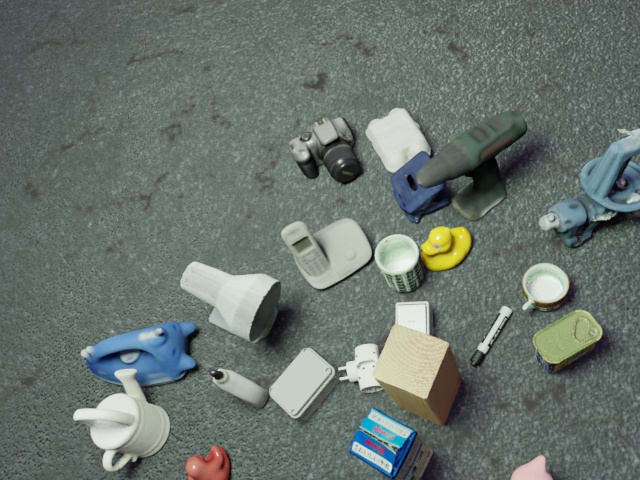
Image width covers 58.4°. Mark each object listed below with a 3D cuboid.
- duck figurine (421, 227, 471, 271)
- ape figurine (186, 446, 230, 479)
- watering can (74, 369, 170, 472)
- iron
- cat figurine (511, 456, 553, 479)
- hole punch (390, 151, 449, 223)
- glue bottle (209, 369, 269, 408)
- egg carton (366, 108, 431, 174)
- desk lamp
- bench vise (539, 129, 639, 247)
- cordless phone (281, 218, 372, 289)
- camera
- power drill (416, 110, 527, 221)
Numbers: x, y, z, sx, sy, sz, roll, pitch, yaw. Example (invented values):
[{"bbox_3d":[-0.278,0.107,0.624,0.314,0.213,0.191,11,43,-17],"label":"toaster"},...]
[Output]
[{"bbox_3d":[0.234,0.004,1.080,0.104,0.086,0.077,-32,57,1],"label":"duck figurine"},{"bbox_3d":[-0.204,0.405,1.015,0.078,0.092,0.076,-33,57,0],"label":"ape figurine"},{"bbox_3d":[-0.370,0.328,1.053,0.101,0.194,0.172,-22,58,7],"label":"watering can"},{"bbox_3d":[-0.383,0.224,1.145,0.258,0.142,0.118,-15,59,11],"label":"iron"},{"bbox_3d":[0.295,0.379,0.839,0.128,0.118,0.067,-39,57,-3],"label":"cat figurine"},{"bbox_3d":[0.196,-0.107,1.150,0.101,0.091,0.108,-25,58,5],"label":"hole punch"},{"bbox_3d":[-0.156,0.258,1.028,0.078,0.173,0.037,15,69,26],"label":"glue bottle"},{"bbox_3d":[0.168,-0.212,1.229,0.107,0.070,0.150,-28,57,3],"label":"egg carton"},{"bbox_3d":[-0.156,0.120,1.079,0.202,0.214,0.118,18,70,27],"label":"desk lamp"},{"bbox_3d":[0.477,-0.080,0.961,0.207,0.220,0.121,-44,58,-7],"label":"bench vise"},{"bbox_3d":[0.010,0.004,1.100,0.147,0.185,0.094,-33,57,0],"label":"cordless phone"},{"bbox_3d":[0.017,-0.190,1.251,0.143,0.101,0.136,-28,57,3],"label":"camera"},{"bbox_3d":[0.284,-0.127,1.061,0.230,0.209,0.075,-40,57,-4],"label":"power drill"}]
